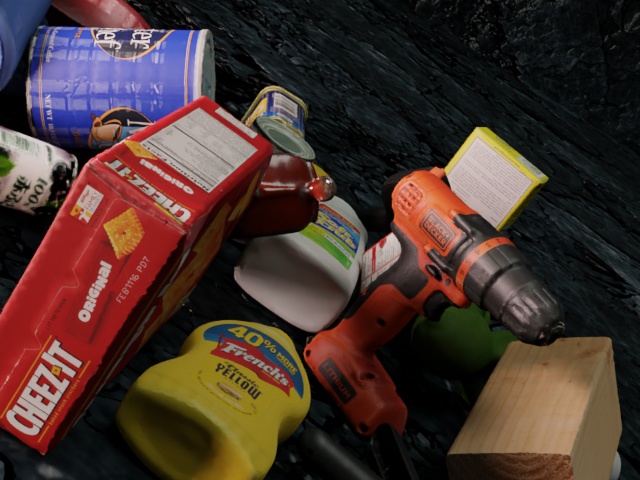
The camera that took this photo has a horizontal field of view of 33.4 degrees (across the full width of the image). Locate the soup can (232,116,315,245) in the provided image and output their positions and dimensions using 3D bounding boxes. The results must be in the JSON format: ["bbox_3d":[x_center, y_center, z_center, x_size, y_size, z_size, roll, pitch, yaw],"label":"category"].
[{"bbox_3d":[-0.059,-0.055,0.986,0.068,0.102,0.068,32,20,-13],"label":"soup can"}]

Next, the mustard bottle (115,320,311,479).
[{"bbox_3d":[-0.056,0.100,0.710,0.096,0.058,0.191,34,19,5],"label":"mustard bottle"}]

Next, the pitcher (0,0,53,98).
[{"bbox_3d":[-0.292,-0.199,0.915,0.149,0.145,0.243,16,29,-16],"label":"pitcher"}]

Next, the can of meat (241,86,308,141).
[{"bbox_3d":[-0.057,-0.095,1.083,0.057,0.102,0.084,31,23,-15],"label":"can of meat"}]

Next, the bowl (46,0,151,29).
[{"bbox_3d":[-0.257,-0.231,1.123,0.162,0.055,0.162,31,20,-13],"label":"bowl"}]

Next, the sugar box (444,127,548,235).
[{"bbox_3d":[0.158,-0.027,1.171,0.093,0.176,0.048,43,23,15],"label":"sugar box"}]

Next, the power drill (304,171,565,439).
[{"bbox_3d":[0.082,0.065,0.824,0.057,0.188,0.185,17,26,-45],"label":"power drill"}]

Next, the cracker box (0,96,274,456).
[{"bbox_3d":[-0.114,0.012,0.656,0.072,0.164,0.213,34,20,-1],"label":"cracker box"}]

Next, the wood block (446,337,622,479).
[{"bbox_3d":[0.172,0.156,0.827,0.205,0.090,0.091,-40,121,-61],"label":"wood block"}]

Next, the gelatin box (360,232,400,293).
[{"bbox_3d":[0.072,0.026,0.920,0.030,0.089,0.073,30,42,-26],"label":"gelatin box"}]

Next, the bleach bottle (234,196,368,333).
[{"bbox_3d":[-0.007,0.001,1.008,0.102,0.068,0.250,37,18,-4],"label":"bleach bottle"}]

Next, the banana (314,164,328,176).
[{"bbox_3d":[-0.064,-0.098,1.171,0.197,0.037,0.069,30,22,-18],"label":"banana"}]

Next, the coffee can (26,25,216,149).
[{"bbox_3d":[-0.162,-0.125,0.888,0.140,0.103,0.103,2,24,0],"label":"coffee can"}]

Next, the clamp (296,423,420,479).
[{"bbox_3d":[0.054,0.188,0.720,0.120,0.039,0.172,12,31,-47],"label":"clamp"}]

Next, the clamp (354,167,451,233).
[{"bbox_3d":[0.105,-0.006,1.091,0.164,0.036,0.210,44,-22,9],"label":"clamp"}]
